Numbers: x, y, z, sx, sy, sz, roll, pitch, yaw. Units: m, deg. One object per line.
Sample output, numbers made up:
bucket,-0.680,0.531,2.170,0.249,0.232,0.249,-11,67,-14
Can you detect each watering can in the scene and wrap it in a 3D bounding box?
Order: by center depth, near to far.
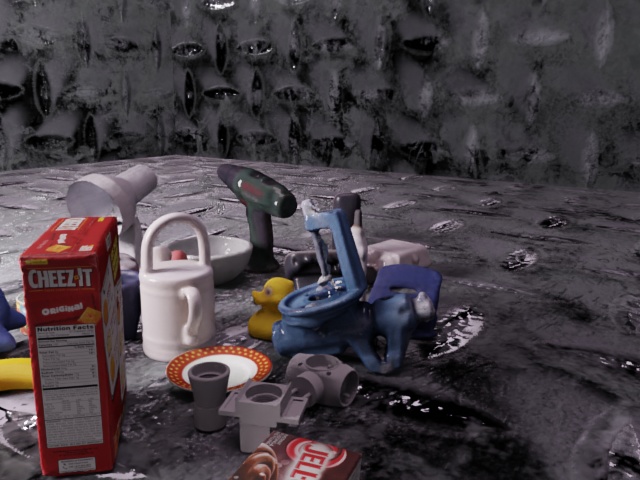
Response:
watering can,-0.200,0.057,0.787,0.172,0.194,0.101,11,17,36

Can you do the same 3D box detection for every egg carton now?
egg carton,0.145,0.045,1.127,0.107,0.069,0.151,13,18,40

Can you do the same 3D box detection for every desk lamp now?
desk lamp,-0.375,-0.034,1.107,0.117,0.213,0.204,6,14,19

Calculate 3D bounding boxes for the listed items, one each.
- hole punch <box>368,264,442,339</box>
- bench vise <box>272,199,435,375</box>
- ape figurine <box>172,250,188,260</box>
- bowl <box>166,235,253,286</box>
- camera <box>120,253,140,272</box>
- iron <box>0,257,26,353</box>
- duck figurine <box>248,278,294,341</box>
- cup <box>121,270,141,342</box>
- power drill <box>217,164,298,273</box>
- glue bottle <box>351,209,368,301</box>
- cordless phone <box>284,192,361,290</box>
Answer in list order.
hole punch,0.133,0.093,0.883,0.108,0.091,0.101,6,14,18
bench vise,0.041,0.056,0.754,0.207,0.220,0.121,-1,14,-7
ape figurine,-0.239,0.062,0.979,0.078,0.092,0.076,1,14,1
bowl,-0.210,0.045,1.090,0.167,0.075,0.167,1,14,0
camera,-0.390,0.055,0.977,0.143,0.101,0.136,-6,15,-28
iron,-0.519,0.095,0.715,0.259,0.141,0.118,-4,14,-18
duck figurine,-0.056,0.099,0.855,0.104,0.086,0.077,0,14,-4
cup,-0.303,0.096,0.825,0.117,0.095,0.092,10,16,32
power drill,-0.139,-0.046,1.186,0.228,0.208,0.076,14,19,43
glue bottle,0.060,0.036,0.939,0.037,0.173,0.078,1,14,1
cordless phone,0.010,0.004,1.042,0.148,0.185,0.094,-2,14,-12
